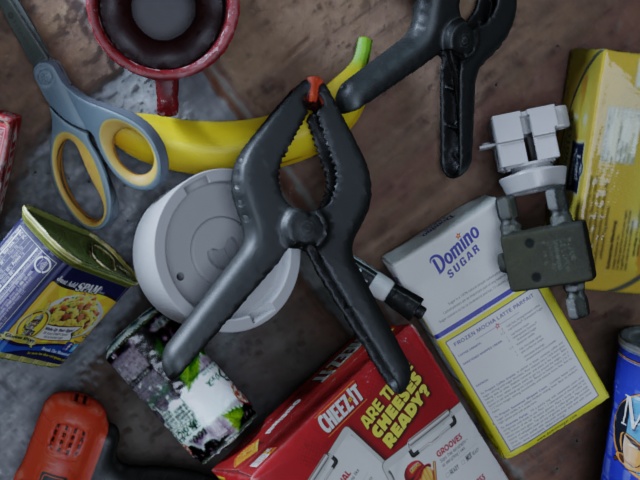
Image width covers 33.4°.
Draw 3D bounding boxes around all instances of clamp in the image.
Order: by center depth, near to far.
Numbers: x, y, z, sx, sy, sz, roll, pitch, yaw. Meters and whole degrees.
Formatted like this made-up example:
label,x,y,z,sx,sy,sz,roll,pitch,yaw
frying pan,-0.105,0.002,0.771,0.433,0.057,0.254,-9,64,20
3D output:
label,x,y,z,sx,sy,sz,roll,pitch,yaw
clamp,-0.005,0.001,0.695,0.164,0.036,0.210,13,80,-18
clamp,0.080,-0.137,0.733,0.120,0.039,0.171,16,93,-38

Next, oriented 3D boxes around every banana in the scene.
label,x,y,z,sx,sy,sz,roll,pitch,yaw
banana,-0.047,-0.079,0.736,0.197,0.037,0.069,-18,77,-9

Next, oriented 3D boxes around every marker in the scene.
label,x,y,z,sx,sy,sz,roll,pitch,yaw
marker,0.022,0.020,0.749,0.121,0.020,0.020,32,93,9

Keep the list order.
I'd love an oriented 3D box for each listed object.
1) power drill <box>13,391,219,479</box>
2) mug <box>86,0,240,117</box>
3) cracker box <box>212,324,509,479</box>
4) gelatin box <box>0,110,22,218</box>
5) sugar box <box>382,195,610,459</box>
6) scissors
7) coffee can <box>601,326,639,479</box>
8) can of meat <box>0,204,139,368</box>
label,x,y,z,sx,sy,sz,roll,pitch,yaw
power drill,-0.135,0.215,0.759,0.187,0.057,0.184,19,99,-13
mug,-0.101,-0.138,0.690,0.093,0.081,0.117,-6,100,-9
cracker box,0.049,0.192,0.752,0.164,0.072,0.213,-40,105,-29
gelatin box,-0.218,-0.039,0.692,0.030,0.073,0.089,13,97,-12
sugar box,0.129,0.064,0.785,0.093,0.048,0.176,-31,100,-3
scissors,-0.159,-0.105,0.702,0.096,0.016,0.202,-9,103,22
coffee can,0.265,0.144,0.792,0.102,0.103,0.140,3,100,-10
can of meat,-0.180,0.034,0.699,0.057,0.102,0.084,43,94,24
